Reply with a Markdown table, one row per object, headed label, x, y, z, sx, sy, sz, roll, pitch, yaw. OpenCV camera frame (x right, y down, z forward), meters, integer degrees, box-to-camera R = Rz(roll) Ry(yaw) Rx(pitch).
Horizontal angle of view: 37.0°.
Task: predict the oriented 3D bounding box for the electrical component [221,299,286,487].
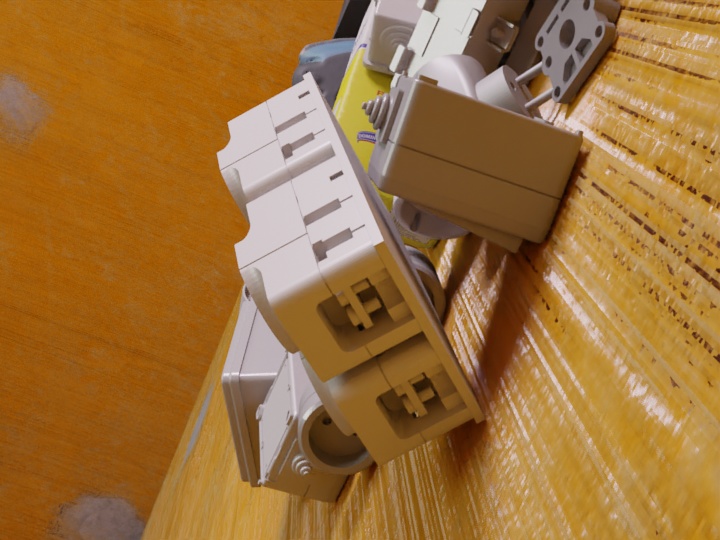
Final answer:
| label | x | y | z | sx | sy | sz | roll | pitch | yaw |
| --- | --- | --- | --- | --- | --- | --- | --- | --- | --- |
| electrical component | -0.063 | 0.091 | 0.827 | 0.108 | 0.056 | 0.108 | -82 | -12 | -57 |

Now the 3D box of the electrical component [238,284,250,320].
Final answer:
| label | x | y | z | sx | sy | sz | roll | pitch | yaw |
| --- | --- | --- | --- | --- | --- | --- | --- | --- | --- |
| electrical component | -0.053 | 0.034 | 0.912 | 0.099 | 0.099 | 0.064 | -85 | 12 | -62 |

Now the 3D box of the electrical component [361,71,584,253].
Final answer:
| label | x | y | z | sx | sy | sz | roll | pitch | yaw |
| --- | --- | --- | --- | --- | --- | --- | --- | --- | --- |
| electrical component | 0.043 | -0.052 | 0.497 | 0.061 | 0.096 | 0.061 | -111 | 40 | -77 |

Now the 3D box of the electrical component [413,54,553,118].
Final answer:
| label | x | y | z | sx | sy | sz | roll | pitch | yaw |
| --- | --- | --- | --- | --- | --- | --- | --- | --- | --- |
| electrical component | 0.069 | -0.081 | 0.563 | 0.079 | 0.043 | 0.077 | -31 | 51 | 25 |

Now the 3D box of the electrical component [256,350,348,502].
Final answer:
| label | x | y | z | sx | sy | sz | roll | pitch | yaw |
| --- | --- | --- | --- | --- | --- | --- | --- | --- | --- |
| electrical component | -0.030 | 0.107 | 0.715 | 0.096 | 0.061 | 0.061 | -102 | 33 | -61 |

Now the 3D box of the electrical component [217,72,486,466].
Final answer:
| label | x | y | z | sx | sy | sz | roll | pitch | yaw |
| --- | --- | --- | --- | --- | --- | --- | --- | --- | --- |
| electrical component | -0.012 | -0.006 | 0.521 | 0.060 | 0.105 | 0.186 | -28 | 32 | 5 |

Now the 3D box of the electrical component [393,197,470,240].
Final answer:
| label | x | y | z | sx | sy | sz | roll | pitch | yaw |
| --- | --- | --- | --- | --- | --- | --- | --- | --- | --- |
| electrical component | 0.047 | -0.050 | 0.623 | 0.055 | 0.055 | 0.047 | 123 | 162 | -55 |

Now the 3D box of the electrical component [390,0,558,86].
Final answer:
| label | x | y | z | sx | sy | sz | roll | pitch | yaw |
| --- | --- | --- | --- | --- | --- | --- | --- | --- | --- |
| electrical component | 0.071 | -0.147 | 0.626 | 0.079 | 0.063 | 0.121 | 43 | 120 | 36 |

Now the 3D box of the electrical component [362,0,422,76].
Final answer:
| label | x | y | z | sx | sy | sz | roll | pitch | yaw |
| --- | --- | --- | --- | --- | --- | --- | --- | --- | --- |
| electrical component | 0.055 | -0.171 | 0.714 | 0.048 | 0.100 | 0.099 | 101 | -176 | -57 |

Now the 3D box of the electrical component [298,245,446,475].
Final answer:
| label | x | y | z | sx | sy | sz | roll | pitch | yaw |
| --- | --- | --- | --- | --- | --- | --- | --- | --- | --- |
| electrical component | 0.004 | 0.048 | 0.650 | 0.073 | 0.052 | 0.138 | -98 | 30 | -73 |
